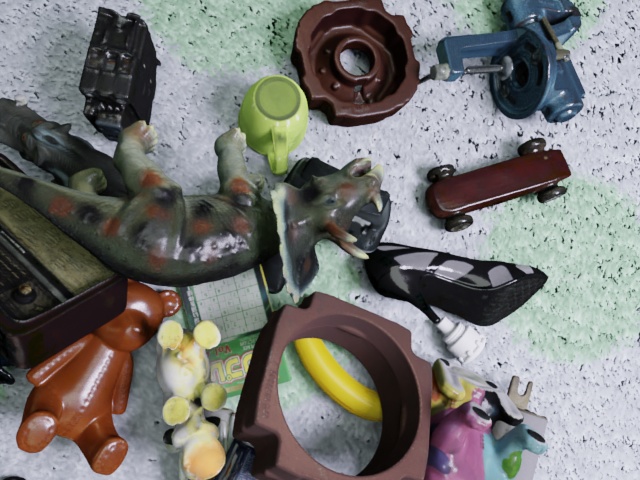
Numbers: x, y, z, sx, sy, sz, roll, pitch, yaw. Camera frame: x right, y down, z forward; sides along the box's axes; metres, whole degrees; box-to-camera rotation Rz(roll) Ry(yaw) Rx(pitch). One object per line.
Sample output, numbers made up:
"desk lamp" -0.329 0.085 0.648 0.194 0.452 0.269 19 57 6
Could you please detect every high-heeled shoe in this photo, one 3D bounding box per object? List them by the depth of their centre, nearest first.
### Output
"high-heeled shoe" 0.180 0.042 0.721 0.249 0.086 0.145 -9 42 -32

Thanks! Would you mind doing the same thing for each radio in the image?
"radio" -0.324 0.016 0.559 0.230 0.073 0.131 37 47 15

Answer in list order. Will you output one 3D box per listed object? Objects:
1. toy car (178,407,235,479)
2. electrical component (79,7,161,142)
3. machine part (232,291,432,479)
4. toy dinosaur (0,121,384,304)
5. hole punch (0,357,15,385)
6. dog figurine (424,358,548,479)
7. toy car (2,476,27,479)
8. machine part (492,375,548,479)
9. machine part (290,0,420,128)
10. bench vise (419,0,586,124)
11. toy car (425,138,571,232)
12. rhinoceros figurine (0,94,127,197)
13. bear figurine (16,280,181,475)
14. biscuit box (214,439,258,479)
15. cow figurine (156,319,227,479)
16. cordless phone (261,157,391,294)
"toy car" -0.131 0.300 0.630 0.073 0.056 0.201 4 82 -8
"electrical component" -0.239 -0.189 0.650 0.058 0.115 0.134 8 82 -3
"machine part" 0.018 0.175 0.593 0.201 0.087 0.201 24 54 -15
"toy dinosaur" -0.136 -0.015 0.544 0.405 0.131 0.192 -8 52 -21
"hole punch" -0.395 0.087 0.615 0.142 0.092 0.115 21 112 -8
"dog figurine" 0.140 0.271 0.618 0.108 0.192 0.219 27 100 -15
"toy car" -0.310 0.327 0.578 0.162 0.103 0.109 25 79 -6
"machine part" 0.226 0.292 0.672 0.079 0.079 0.243 20 79 -5
"machine part" 0.047 -0.238 0.728 0.179 0.056 0.179 1 83 -9
"bench vise" 0.252 -0.257 0.727 0.241 0.129 0.223 -11 86 -17
"toy car" 0.241 -0.075 0.735 0.202 0.053 0.089 -17 75 -6
"rhinoceros figurine" -0.298 -0.093 0.632 0.190 0.112 0.073 33 81 -11
"bear figurine" -0.237 0.135 0.606 0.120 0.132 0.196 40 81 -32
"biscuit box" -0.020 0.299 0.616 0.202 0.059 0.063 33 70 -19
"cow figurine" -0.147 0.175 0.594 0.068 0.098 0.167 -2 75 -26
"cordless phone" -0.001 -0.002 0.688 0.147 0.089 0.184 25 91 -4
